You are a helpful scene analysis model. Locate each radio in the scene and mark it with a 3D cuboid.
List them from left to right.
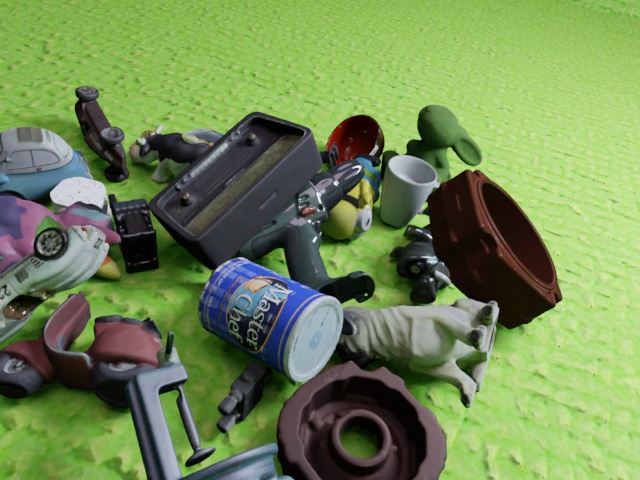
[{"bbox_3d":[-0.117,-0.078,0.755,0.131,0.073,0.229,29,65,35],"label":"radio"}]

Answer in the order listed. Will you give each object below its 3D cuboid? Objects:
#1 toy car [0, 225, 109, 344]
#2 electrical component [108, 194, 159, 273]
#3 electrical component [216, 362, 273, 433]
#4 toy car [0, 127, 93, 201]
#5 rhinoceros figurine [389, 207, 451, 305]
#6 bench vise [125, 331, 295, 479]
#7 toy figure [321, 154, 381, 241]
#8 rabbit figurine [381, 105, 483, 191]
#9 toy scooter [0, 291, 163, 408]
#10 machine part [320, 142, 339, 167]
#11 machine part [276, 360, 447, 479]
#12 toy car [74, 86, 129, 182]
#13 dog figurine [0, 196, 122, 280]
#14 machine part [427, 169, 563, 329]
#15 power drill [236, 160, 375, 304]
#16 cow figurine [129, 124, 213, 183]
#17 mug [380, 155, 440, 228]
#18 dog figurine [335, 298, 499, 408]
[{"bbox_3d":[-0.326,0.053,0.599,0.202,0.073,0.056,-37,77,-6],"label":"toy car"},{"bbox_3d":[-0.264,-0.019,0.756,0.048,0.074,0.119,-10,43,-23],"label":"electrical component"},{"bbox_3d":[-0.081,0.167,0.598,0.021,0.063,0.094,28,42,17],"label":"electrical component"},{"bbox_3d":[-0.430,-0.114,0.799,0.162,0.102,0.109,-10,47,-22],"label":"toy car"},{"bbox_3d":[0.169,0.026,0.821,0.112,0.073,0.190,34,40,4],"label":"rhinoceros figurine"},{"bbox_3d":[-0.127,0.212,0.478,0.223,0.129,0.241,-8,63,-33],"label":"bench vise"},{"bbox_3d":[0.052,-0.072,0.891,0.089,0.082,0.180,1,46,17],"label":"toy figure"},{"bbox_3d":[0.206,-0.155,0.953,0.159,0.170,0.121,-1,43,-14],"label":"rabbit figurine"},{"bbox_3d":[-0.257,0.115,0.608,0.184,0.075,0.135,4,40,-3],"label":"toy scooter"},{"bbox_3d":[-0.035,-0.143,0.961,0.139,0.039,0.084,-8,33,9],"label":"machine part"},{"bbox_3d":[0.041,0.218,0.577,0.179,0.056,0.179,6,43,-5],"label":"machine part"},{"bbox_3d":[-0.368,-0.176,0.895,0.053,0.089,0.202,-15,49,-30],"label":"toy car"},{"bbox_3d":[-0.365,0.014,0.670,0.219,0.108,0.192,13,40,-4],"label":"dog figurine"},{"bbox_3d":[0.252,0.008,0.776,0.201,0.087,0.201,38,34,-25],"label":"machine part"},{"bbox_3d":[-0.002,-0.002,0.753,0.232,0.085,0.207,-25,62,-5],"label":"power drill"},{"bbox_3d":[-0.245,-0.143,0.882,0.167,0.098,0.068,22,48,11],"label":"cow figurine"},{"bbox_3d":[0.150,-0.073,0.894,0.110,0.107,0.081,17,42,-2],"label":"mug"},{"bbox_3d":[0.121,0.115,0.694,0.191,0.121,0.172,13,5,26],"label":"dog figurine"}]
